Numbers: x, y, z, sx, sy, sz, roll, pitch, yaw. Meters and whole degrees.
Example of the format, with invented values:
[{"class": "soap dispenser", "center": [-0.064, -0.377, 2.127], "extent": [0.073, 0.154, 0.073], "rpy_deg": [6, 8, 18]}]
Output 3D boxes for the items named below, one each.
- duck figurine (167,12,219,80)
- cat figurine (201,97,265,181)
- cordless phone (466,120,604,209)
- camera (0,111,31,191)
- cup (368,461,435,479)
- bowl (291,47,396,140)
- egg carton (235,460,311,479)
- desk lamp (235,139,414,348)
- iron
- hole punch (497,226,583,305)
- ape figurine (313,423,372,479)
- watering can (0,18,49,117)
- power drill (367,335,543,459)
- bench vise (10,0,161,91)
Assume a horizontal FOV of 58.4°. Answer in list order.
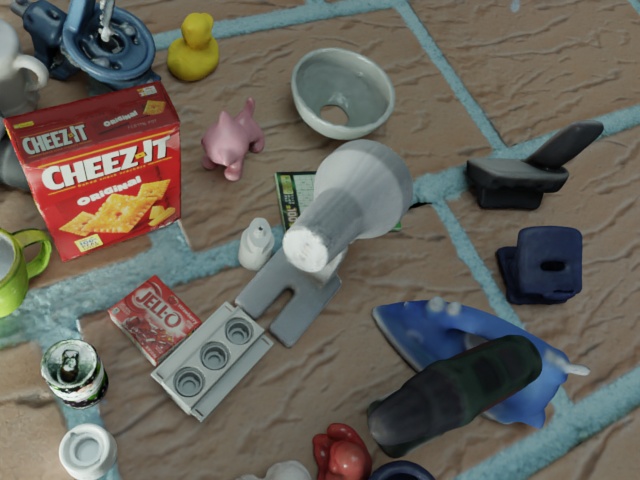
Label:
[{"class": "duck figurine", "center": [-0.195, -0.307, 0.886], "extent": [0.077, 0.086, 0.105], "rpy_deg": [26, 60, 0]}, {"class": "cat figurine", "center": [-0.122, -0.145, 0.801], "extent": [0.067, 0.117, 0.128], "rpy_deg": [27, 60, 1]}, {"class": "cordless phone", "center": [0.321, -0.128, 0.865], "extent": [0.148, 0.185, 0.094], "rpy_deg": [-4, 64, -16]}, {"class": "camera", "center": [-0.402, -0.098, 0.716], "extent": [0.137, 0.100, 0.143], "rpy_deg": [17, 60, -5]}, {"class": "cup", "center": [0.067, 0.299, 0.629], "extent": [0.118, 0.095, 0.091], "rpy_deg": [-5, 64, -16]}, {"class": "bowl", "center": [0.030, -0.217, 0.902], "extent": [0.167, 0.074, 0.167], "rpy_deg": [6, 62, -11]}, {"class": "egg carton", "center": [-0.044, 0.319, 0.605], "extent": [0.107, 0.069, 0.150], "rpy_deg": [-13, 67, -20]}, {"class": "desk lamp", "center": [0.006, 0.003, 0.701], "extent": [0.118, 0.213, 0.203], "rpy_deg": [36, 60, 6]}, {"class": "iron", "center": [0.197, 0.129, 0.724], "extent": [0.258, 0.141, 0.119], "rpy_deg": [28, 60, 2]}, {"class": "hole punch", "center": [0.330, 0.038, 0.834], "extent": [0.109, 0.091, 0.101], "rpy_deg": [0, 63, -14]}, {"class": "ape figurine", "center": [0.028, 0.248, 0.647], "extent": [0.076, 0.092, 0.078], "rpy_deg": [31, 60, 4]}, {"class": "watering can", "center": [-0.441, -0.242, 0.727], "extent": [0.173, 0.194, 0.101], "rpy_deg": [-5, 64, -16]}, {"class": "power drill", "center": [0.128, 0.183, 0.640], "extent": [0.230, 0.208, 0.075], "rpy_deg": [-20, 69, -23]}, {"class": "bench vise", "center": [-0.320, -0.286, 0.767], "extent": [0.207, 0.219, 0.121], "rpy_deg": [7, 61, -10]}]
